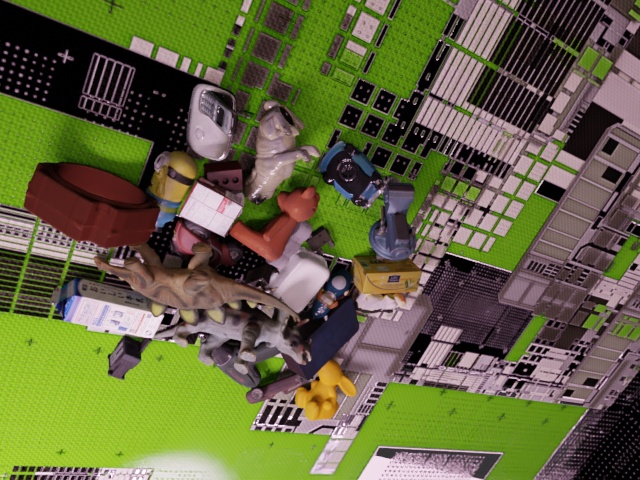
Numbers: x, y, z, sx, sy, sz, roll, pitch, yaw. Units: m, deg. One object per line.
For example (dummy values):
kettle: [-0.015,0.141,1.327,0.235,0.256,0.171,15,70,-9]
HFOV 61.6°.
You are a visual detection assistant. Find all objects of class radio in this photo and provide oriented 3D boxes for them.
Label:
radio: [0.001,0.252,1.429,0.229,0.073,0.130,-40,132,-26]

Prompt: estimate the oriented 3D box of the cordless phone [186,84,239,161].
cordless phone: [-0.196,-0.215,1.052,0.089,0.184,0.146,1,118,-28]

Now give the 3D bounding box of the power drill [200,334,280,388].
power drill: [-0.178,0.287,1.422,0.207,0.086,0.231,-31,128,-8]

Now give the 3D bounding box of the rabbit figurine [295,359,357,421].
rabbit figurine: [0.025,0.431,1.574,0.162,0.122,0.173,9,96,-20]

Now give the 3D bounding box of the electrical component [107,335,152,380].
electrical component: [-0.460,0.270,1.296,0.047,0.075,0.119,33,106,-35]

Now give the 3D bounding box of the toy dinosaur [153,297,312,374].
toy dinosaur: [-0.216,0.206,1.308,0.405,0.192,0.131,13,138,15]

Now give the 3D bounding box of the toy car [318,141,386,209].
toy car: [0.086,-0.151,1.252,0.109,0.162,0.103,-52,168,19]

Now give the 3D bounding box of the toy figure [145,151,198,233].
toy figure: [-0.321,-0.103,1.131,0.089,0.082,0.180,9,111,-39]

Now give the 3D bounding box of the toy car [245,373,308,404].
toy car: [-0.111,0.412,1.515,0.202,0.053,0.089,-17,167,-13]

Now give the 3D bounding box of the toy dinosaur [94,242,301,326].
toy dinosaur: [-0.271,0.102,1.184,0.472,0.105,0.198,11,138,3]

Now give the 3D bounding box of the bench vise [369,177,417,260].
bench vise: [0.173,-0.033,1.345,0.129,0.224,0.240,-9,152,-13]

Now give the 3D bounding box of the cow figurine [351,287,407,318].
cow figurine: [0.161,0.175,1.504,0.167,0.068,0.098,21,115,-28]

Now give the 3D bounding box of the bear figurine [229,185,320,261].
bear figurine: [-0.094,-0.055,1.222,0.132,0.120,0.196,32,90,10]

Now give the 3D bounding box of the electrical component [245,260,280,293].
electrical component: [-0.142,0.098,1.319,0.078,0.102,0.045,-27,123,22]

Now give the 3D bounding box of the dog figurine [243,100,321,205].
dog figurine: [-0.120,-0.186,1.167,0.191,0.121,0.172,-30,87,22]

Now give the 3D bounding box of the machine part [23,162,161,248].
machine part: [-0.423,-0.071,1.013,0.087,0.201,0.201,-64,166,14]

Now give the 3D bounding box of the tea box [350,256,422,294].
tea box: [0.175,0.091,1.443,0.170,0.098,0.068,1,118,-21]

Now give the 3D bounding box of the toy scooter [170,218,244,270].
toy scooter: [-0.277,0.028,1.232,0.135,0.075,0.183,-43,129,10]

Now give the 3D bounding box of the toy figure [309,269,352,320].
toy figure: [0.027,0.140,1.396,0.154,0.064,0.057,-51,144,-34]

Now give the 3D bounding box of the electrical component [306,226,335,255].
electrical component: [-0.003,-0.004,1.358,0.063,0.021,0.093,-36,125,0]
